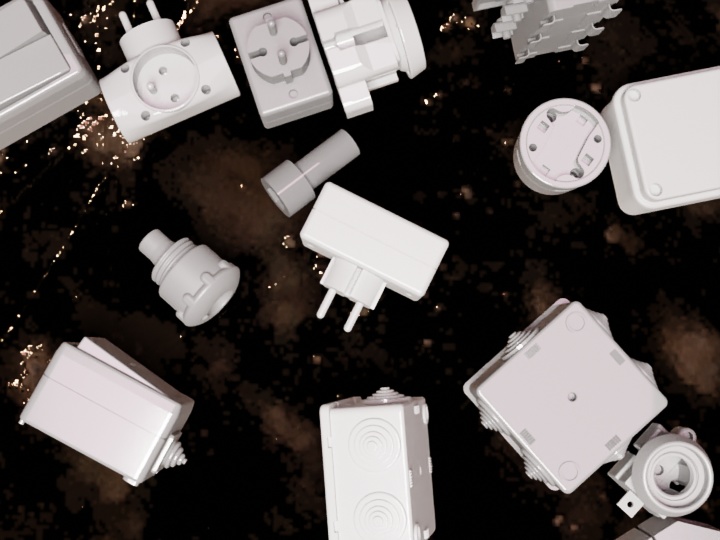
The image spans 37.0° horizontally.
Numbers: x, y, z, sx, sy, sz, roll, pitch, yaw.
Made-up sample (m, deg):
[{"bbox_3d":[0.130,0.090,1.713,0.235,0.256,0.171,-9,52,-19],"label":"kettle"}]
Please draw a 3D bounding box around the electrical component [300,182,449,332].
[{"bbox_3d":[0.000,0.000,0.664,0.083,0.047,0.075,27,85,2],"label":"electrical component"}]

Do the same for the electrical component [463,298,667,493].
[{"bbox_3d":[0.126,0.077,0.659,0.100,0.048,0.099,-41,87,-3],"label":"electrical component"}]

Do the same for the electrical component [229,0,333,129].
[{"bbox_3d":[-0.049,-0.131,0.660,0.047,0.076,0.065,-18,86,-2],"label":"electrical component"}]

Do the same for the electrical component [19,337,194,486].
[{"bbox_3d":[-0.143,0.085,0.649,0.096,0.061,0.061,28,86,2],"label":"electrical component"}]

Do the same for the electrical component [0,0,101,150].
[{"bbox_3d":[-0.220,-0.120,0.665,0.096,0.061,0.061,-30,86,-3],"label":"electrical component"}]

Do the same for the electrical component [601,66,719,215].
[{"bbox_3d":[0.215,-0.083,0.668,0.113,0.057,0.078,-11,86,-1],"label":"electrical component"}]

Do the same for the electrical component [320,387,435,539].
[{"bbox_3d":[0.013,0.119,0.631,0.048,0.100,0.099,-5,85,12],"label":"electrical component"}]

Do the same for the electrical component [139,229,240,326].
[{"bbox_3d":[-0.109,0.001,0.666,0.062,0.048,0.048,41,86,9],"label":"electrical component"}]

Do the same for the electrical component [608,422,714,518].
[{"bbox_3d":[0.185,0.123,0.652,0.048,0.055,0.066,43,86,3],"label":"electrical component"}]

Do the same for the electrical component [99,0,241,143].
[{"bbox_3d":[-0.126,-0.131,0.675,0.077,0.044,0.079,-24,85,-3],"label":"electrical component"}]

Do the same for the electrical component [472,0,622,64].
[{"bbox_3d":[0.116,-0.168,0.642,0.079,0.121,0.063,-12,88,-1],"label":"electrical component"}]

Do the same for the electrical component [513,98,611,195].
[{"bbox_3d":[0.124,-0.075,0.672,0.055,0.047,0.055,0,85,-1],"label":"electrical component"}]

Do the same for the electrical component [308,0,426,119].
[{"bbox_3d":[0.006,-0.141,0.671,0.057,0.058,0.078,-19,85,1],"label":"electrical component"}]
